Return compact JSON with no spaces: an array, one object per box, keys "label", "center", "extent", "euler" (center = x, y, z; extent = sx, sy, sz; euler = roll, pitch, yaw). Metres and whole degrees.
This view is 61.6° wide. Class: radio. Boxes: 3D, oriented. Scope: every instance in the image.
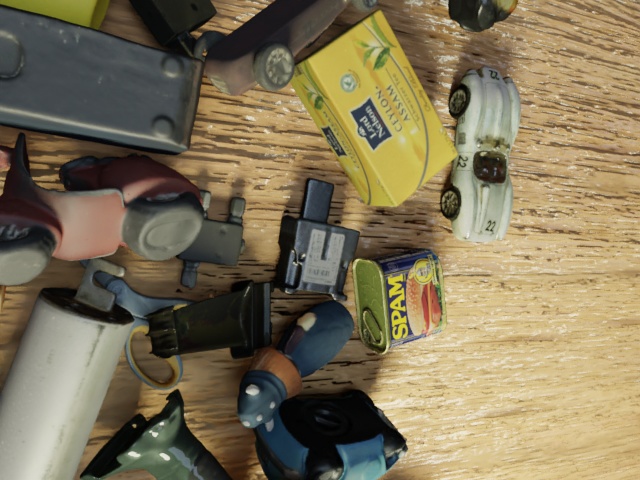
[{"label":"radio","center":[-0.208,-0.118,0.395],"extent":[0.229,0.131,0.073],"euler":[6,93,-25]}]

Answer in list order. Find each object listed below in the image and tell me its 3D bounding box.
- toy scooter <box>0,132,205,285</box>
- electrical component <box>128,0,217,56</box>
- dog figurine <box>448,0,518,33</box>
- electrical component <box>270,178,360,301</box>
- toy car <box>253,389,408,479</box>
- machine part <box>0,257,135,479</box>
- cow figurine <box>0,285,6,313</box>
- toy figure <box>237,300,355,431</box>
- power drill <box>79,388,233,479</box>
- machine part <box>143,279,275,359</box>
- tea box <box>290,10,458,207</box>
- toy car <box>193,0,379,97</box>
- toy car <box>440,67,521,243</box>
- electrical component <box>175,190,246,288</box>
[{"label":"toy scooter","center":[-0.192,-0.037,0.430],"extent":[0.184,0.135,0.075],"euler":[-14,139,-40]},{"label":"electrical component","center":[-0.140,-0.203,0.471],"extent":[0.102,0.045,0.078],"euler":[51,46,-22]},{"label":"dog figurine","center":[0.151,-0.332,0.561],"extent":[0.219,0.109,0.191],"euler":[17,84,-29]},{"label":"electrical component","center":[-0.001,-0.002,0.547],"extent":[0.075,0.048,0.119],"euler":[15,90,-26]},{"label":"toy car","center":[0.003,0.219,0.545],"extent":[0.161,0.109,0.102],"euler":[4,112,-35]},{"label":"machine part","center":[-0.217,0.129,0.434],"extent":[0.079,0.079,0.243],"euler":[20,92,-25]},{"label":"cow figurine","center":[-0.305,0.049,0.395],"extent":[0.127,0.086,0.194],"euler":[6,93,-31]},{"label":"toy figure","center":[-0.027,0.120,0.524],"extent":[0.154,0.058,0.064],"euler":[-38,99,-34]},{"label":"power drill","center":[-0.106,0.244,0.470],"extent":[0.207,0.232,0.086],"euler":[50,32,-1]},{"label":"machine part","center":[-0.094,0.077,0.497],"extent":[0.139,0.039,0.084],"euler":[1,99,-50]},{"label":"tea box","center":[0.054,-0.129,0.550],"extent":[0.098,0.068,0.169],"euler":[-41,110,-16]},{"label":"toy car","center":[-0.023,-0.194,0.485],"extent":[0.202,0.089,0.053],"euler":[-49,139,-29]},{"label":"toy car","center":[0.188,-0.097,0.620],"extent":[0.073,0.056,0.201],"euler":[3,94,-25]},{"label":"electrical component","center":[-0.103,0.001,0.513],"extent":[0.063,0.021,0.094],"euler":[11,88,-26]}]
